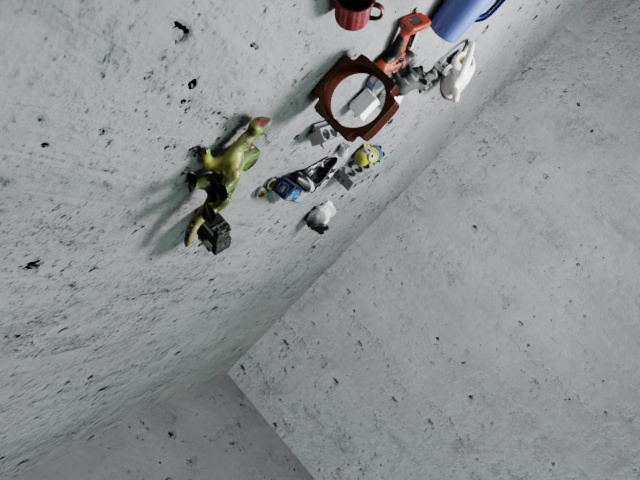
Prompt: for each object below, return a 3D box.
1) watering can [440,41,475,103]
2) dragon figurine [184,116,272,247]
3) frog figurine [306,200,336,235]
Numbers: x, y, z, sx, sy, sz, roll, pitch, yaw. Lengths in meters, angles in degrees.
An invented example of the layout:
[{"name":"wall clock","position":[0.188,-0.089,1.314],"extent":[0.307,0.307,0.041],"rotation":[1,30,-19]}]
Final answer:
[{"name":"watering can","position":[0.550,-0.643,2.082],"extent":[0.220,0.104,0.354],"rotation":[110,2,-67]},{"name":"dragon figurine","position":[-0.229,-0.162,1.335],"extent":[0.247,0.122,0.402],"rotation":[-42,172,-48]},{"name":"frog figurine","position":[0.007,-0.116,2.302],"extent":[0.135,0.123,0.162],"rotation":[82,18,-64]}]
